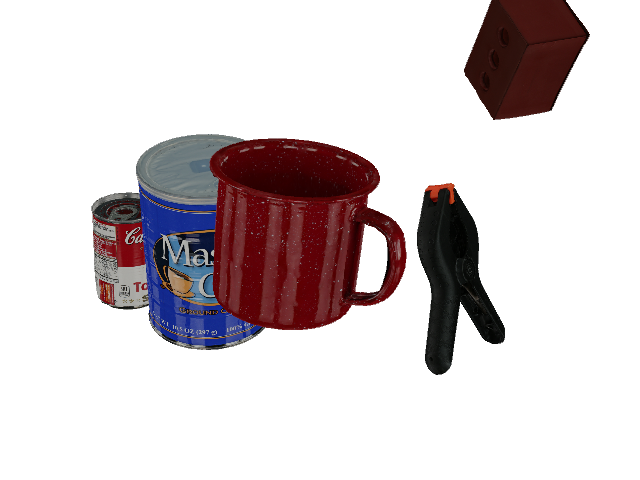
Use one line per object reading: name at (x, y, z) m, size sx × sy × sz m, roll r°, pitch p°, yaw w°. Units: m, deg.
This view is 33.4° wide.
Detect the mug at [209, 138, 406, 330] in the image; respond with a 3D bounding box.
mug at (-0.007, 0.000, 0.589) m, size 0.117 × 0.081 × 0.093 m, roll 17°, pitch 26°, yaw 22°

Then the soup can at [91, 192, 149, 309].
soup can at (-0.198, 0.011, 1.093) m, size 0.068 × 0.102 × 0.068 m, roll 2°, pitch 26°, yaw -1°

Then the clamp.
clamp at (0.118, 0.037, 0.981) m, size 0.039 × 0.171 × 0.120 m, roll -11°, pitch 12°, yaw 34°

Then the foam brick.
foam brick at (0.143, -0.131, 0.751) m, size 0.051 × 0.053 × 0.078 m, roll -13°, pitch -32°, yaw -20°

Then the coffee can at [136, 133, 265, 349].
coffee can at (-0.090, 0.001, 0.848) m, size 0.103 × 0.140 × 0.103 m, roll 1°, pitch 32°, yaw -1°
